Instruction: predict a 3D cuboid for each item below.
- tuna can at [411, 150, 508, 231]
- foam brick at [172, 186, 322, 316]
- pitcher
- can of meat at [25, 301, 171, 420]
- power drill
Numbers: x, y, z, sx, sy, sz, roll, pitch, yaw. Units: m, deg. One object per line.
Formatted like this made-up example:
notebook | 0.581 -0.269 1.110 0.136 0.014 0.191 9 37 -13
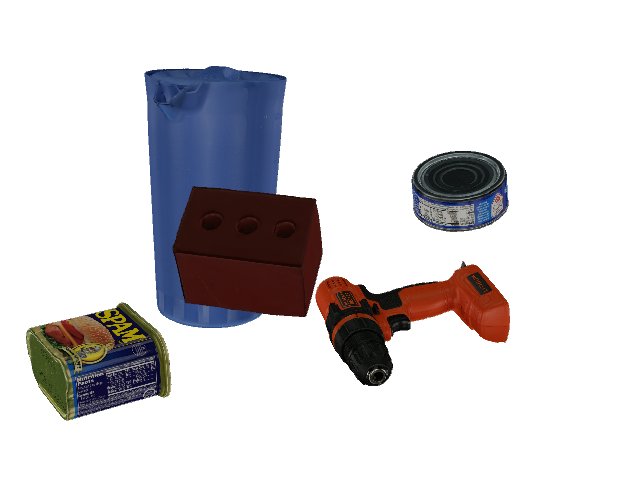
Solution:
tuna can | 0.124 -0.046 0.955 0.086 0.034 0.086 -6 35 4
foam brick | -0.042 0.007 0.634 0.078 0.053 0.051 6 -41 7
pitcher | -0.097 -0.047 1.037 0.149 0.243 0.145 -2 15 -17
can of meat | -0.179 0.096 0.854 0.083 0.057 0.102 -13 24 -29
power drill | 0.100 0.084 1.127 0.187 0.057 0.184 -6 28 -12
